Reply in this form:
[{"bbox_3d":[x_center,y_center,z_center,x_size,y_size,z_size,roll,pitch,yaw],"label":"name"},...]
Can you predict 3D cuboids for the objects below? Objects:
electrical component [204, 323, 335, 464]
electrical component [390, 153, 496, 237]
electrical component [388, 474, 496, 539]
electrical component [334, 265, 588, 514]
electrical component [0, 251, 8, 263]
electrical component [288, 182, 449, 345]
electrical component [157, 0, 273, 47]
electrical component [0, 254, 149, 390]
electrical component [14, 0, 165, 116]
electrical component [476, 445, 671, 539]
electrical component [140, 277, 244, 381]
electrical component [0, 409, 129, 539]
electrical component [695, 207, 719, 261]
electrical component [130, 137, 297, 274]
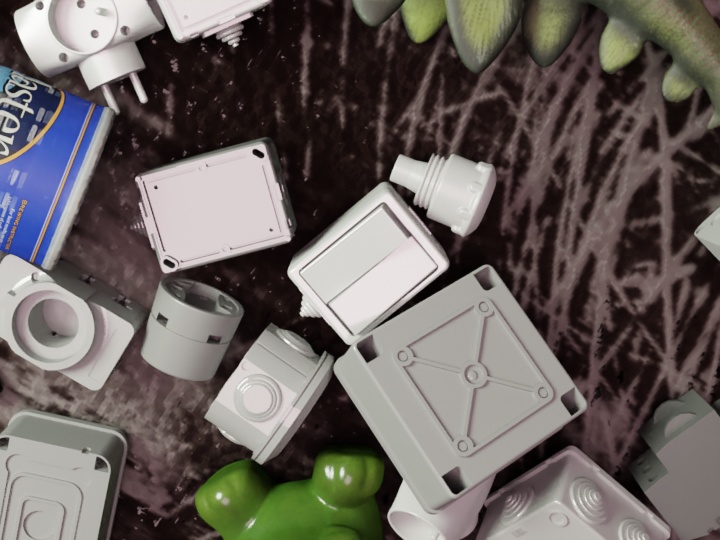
[{"bbox_3d":[-0.055,0.076,0.668,0.051,0.080,0.080,35,99,-1],"label":"electrical component"},{"bbox_3d":[0.050,-0.052,0.663,0.062,0.048,0.048,22,100,3],"label":"electrical component"},{"bbox_3d":[0.057,0.147,0.690,0.043,0.077,0.079,20,143,25],"label":"electrical component"},{"bbox_3d":[0.059,0.070,0.644,0.109,0.056,0.108,-29,78,-23],"label":"electrical component"},{"bbox_3d":[-0.242,-0.013,0.659,0.043,0.062,0.043,1,99,4],"label":"electrical component"},{"bbox_3d":[0.000,0.000,0.663,0.096,0.061,0.061,-39,98,7],"label":"electrical component"},{"bbox_3d":[-0.093,-0.175,0.629,0.062,0.061,0.096,-25,103,-4],"label":"electrical component"},{"bbox_3d":[-0.186,0.029,0.671,0.089,0.055,0.050,32,99,-6],"label":"electrical component"},{"bbox_3d":[-0.154,-0.133,0.646,0.077,0.044,0.079,-22,100,4],"label":"electrical component"},{"bbox_3d":[0.132,0.171,0.682,0.100,0.048,0.100,41,130,-7],"label":"electrical component"},{"bbox_3d":[-0.107,0.037,0.674,0.055,0.055,0.047,22,103,-4],"label":"electrical component"},{"bbox_3d":[-0.199,0.154,0.694,0.078,0.057,0.113,13,100,-2],"label":"electrical component"},{"bbox_3d":[0.257,-0.021,0.633,0.078,0.113,0.057,-44,95,8],"label":"electrical component"},{"bbox_3d":[-0.092,-0.039,0.655,0.096,0.061,0.061,-14,100,3],"label":"electrical component"}]
